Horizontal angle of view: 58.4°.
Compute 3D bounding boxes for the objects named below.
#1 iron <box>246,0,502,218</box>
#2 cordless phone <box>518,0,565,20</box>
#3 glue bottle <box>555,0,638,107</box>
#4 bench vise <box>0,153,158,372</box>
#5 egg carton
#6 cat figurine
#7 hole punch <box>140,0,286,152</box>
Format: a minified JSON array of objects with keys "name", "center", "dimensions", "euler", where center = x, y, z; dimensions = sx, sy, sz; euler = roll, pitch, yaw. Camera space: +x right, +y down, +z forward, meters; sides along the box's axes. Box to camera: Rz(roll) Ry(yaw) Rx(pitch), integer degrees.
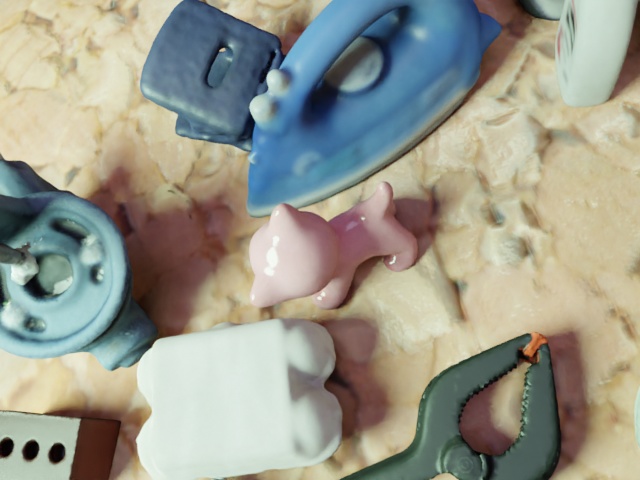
[{"name":"iron","center":[0.020,-0.130,0.446],"dimensions":[0.258,0.142,0.118],"euler":[-44,67,-5]},{"name":"cordless phone","center":[0.208,-0.277,0.433],"dimensions":[0.147,0.185,0.094],"euler":[-39,66,-3]},{"name":"glue bottle","center":[0.198,-0.170,0.402],"dimensions":[0.037,0.173,0.078],"euler":[-7,69,11]},{"name":"bench vise","center":[-0.232,0.002,0.412],"dimensions":[0.207,0.220,0.121],"euler":[29,79,21]},{"name":"egg carton","center":[-0.059,0.113,0.413],"dimensions":[0.150,0.069,0.107],"euler":[-12,68,9]},{"name":"cat figurine","center":[0.004,0.001,0.414],"dimensions":[0.128,0.118,0.067],"euler":[-32,66,0]},{"name":"hole punch","center":[-0.087,-0.146,0.504],"dimensions":[0.101,0.091,0.109],"euler":[15,74,18]}]
